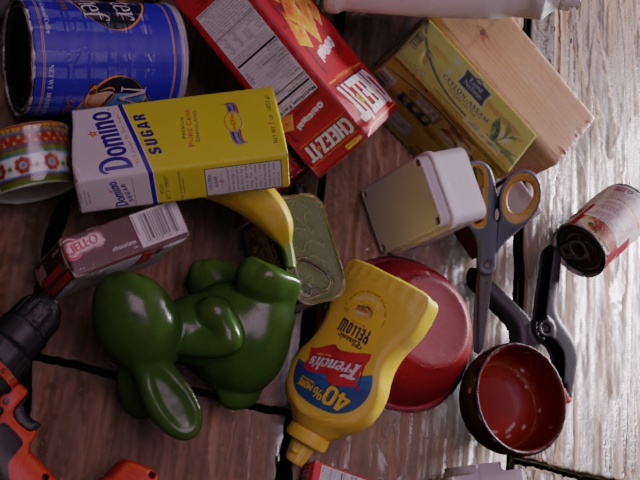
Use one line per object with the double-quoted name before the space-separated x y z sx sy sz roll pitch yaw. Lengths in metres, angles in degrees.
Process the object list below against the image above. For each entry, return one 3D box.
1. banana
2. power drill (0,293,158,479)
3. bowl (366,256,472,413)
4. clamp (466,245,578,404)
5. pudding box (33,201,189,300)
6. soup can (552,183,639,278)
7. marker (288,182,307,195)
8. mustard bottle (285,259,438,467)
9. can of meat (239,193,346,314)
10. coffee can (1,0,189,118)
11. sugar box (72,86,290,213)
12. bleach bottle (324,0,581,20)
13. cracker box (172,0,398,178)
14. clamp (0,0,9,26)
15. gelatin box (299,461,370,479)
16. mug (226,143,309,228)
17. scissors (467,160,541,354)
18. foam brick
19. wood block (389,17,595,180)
"banana" -0.102 -0.040 0.939 0.198 0.037 0.069 22 88 13
"power drill" -0.224 0.158 0.859 0.187 0.057 0.184 42 63 -7
"bowl" 0.094 0.086 1.053 0.161 0.055 0.162 9 70 -26
"clamp" 0.219 0.093 1.129 0.120 0.039 0.171 -6 77 -20
"pudding box" -0.179 0.010 0.910 0.113 0.090 0.039 -20 85 -32
"soup can" 0.318 -0.012 1.197 0.102 0.069 0.068 -36 93 -33
"marker" -0.007 0.001 1.047 0.020 0.020 0.121 -12 80 -31
"mustard bottle" 0.023 0.119 0.977 0.191 0.096 0.058 -60 151 -5
"can of meat" -0.029 0.018 0.991 0.057 0.084 0.102 -12 80 -30
"coffee can" -0.200 -0.161 0.945 0.140 0.103 0.103 -4 76 -29
"sugar box" -0.119 -0.078 0.903 0.176 0.048 0.093 -7 47 -8
"bleach bottle" 0.135 -0.257 1.070 0.251 0.068 0.102 9 40 5
"cracker box" -0.025 -0.178 1.019 0.213 0.072 0.164 50 22 -4
"clamp" -0.251 -0.290 0.998 0.209 0.036 0.164 -22 86 -32
"gelatin box" 0.020 0.251 0.975 0.089 0.030 0.073 23 63 -20
"mug" -0.060 -0.078 1.002 0.117 0.093 0.081 -39 89 -27
"scissors" 0.187 0.013 1.087 0.096 0.016 0.202 -13 104 -2
"foam brick" 0.186 -0.026 1.140 0.078 0.051 0.053 -36 92 -32
"wood block" 0.189 -0.172 1.166 0.206 0.090 0.090 49 59 -7
